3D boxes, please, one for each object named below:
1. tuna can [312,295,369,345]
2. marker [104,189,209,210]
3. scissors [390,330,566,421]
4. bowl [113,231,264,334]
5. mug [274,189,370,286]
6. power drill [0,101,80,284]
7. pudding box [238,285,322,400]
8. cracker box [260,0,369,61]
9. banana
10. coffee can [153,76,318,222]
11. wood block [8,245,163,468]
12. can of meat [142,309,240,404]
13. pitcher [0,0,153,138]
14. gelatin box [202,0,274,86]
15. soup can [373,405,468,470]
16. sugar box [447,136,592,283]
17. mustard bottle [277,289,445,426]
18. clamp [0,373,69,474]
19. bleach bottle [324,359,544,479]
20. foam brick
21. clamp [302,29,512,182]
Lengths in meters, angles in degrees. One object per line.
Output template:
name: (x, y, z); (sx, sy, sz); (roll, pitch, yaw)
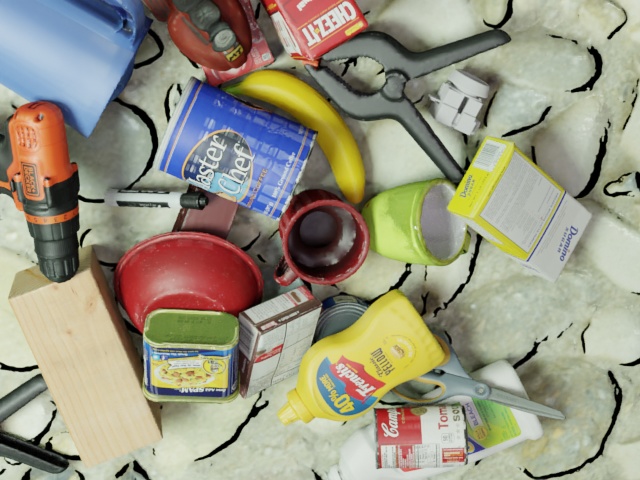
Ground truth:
tuna can: (0.027, 0.106, 1.213); (0.086, 0.034, 0.086); (-3, 106, -9)
marker: (-0.170, -0.042, 1.110); (0.121, 0.020, 0.020); (3, 108, 25)
scissors: (0.177, 0.152, 1.213); (0.202, 0.016, 0.096); (0, 77, 14)
bowl: (-0.140, 0.068, 1.127); (0.162, 0.055, 0.162); (-1, 133, -1)
mug: (-0.008, 0.001, 1.151); (0.093, 0.081, 0.117); (37, 97, -18)
power drill: (-0.320, -0.054, 1.046); (0.188, 0.057, 0.184); (10, 116, 20)
pudding box: (-0.050, 0.111, 1.158); (0.089, 0.039, 0.114); (-23, 145, -35)
cracker box: (-0.048, -0.274, 1.009); (0.072, 0.164, 0.213); (-32, 102, 0)
banana: (-0.010, -0.121, 1.142); (0.197, 0.037, 0.070); (40, 118, -16)
coffee can: (-0.086, -0.092, 1.088); (0.140, 0.103, 0.103); (23, 101, -6)
wood block: (-0.247, 0.124, 1.140); (0.090, 0.091, 0.206); (-21, 109, -4)
can of meat: (-0.132, 0.119, 1.097); (0.102, 0.057, 0.084); (2, 131, -4)
pitcher: (-0.287, -0.217, 1.012); (0.242, 0.145, 0.149); (29, 97, -14)
gelatin box: (-0.097, -0.212, 1.101); (0.073, 0.030, 0.089); (-23, 107, -2)
soup can: (0.111, 0.219, 1.184); (0.102, 0.068, 0.068); (-3, 107, 3)
sugar box: (0.220, -0.031, 1.162); (0.176, 0.048, 0.093); (34, 85, -43)
mustard bottle: (0.035, 0.144, 1.175); (0.191, 0.058, 0.096); (-34, 110, 1)
clamp: (-0.360, 0.218, 1.175); (0.171, 0.039, 0.120); (-13, 103, 0)
bleach bottle: (0.127, 0.236, 1.251); (0.251, 0.068, 0.102); (-26, 96, 0)
foam brick: (-0.124, -0.021, 1.140); (0.051, 0.053, 0.078); (19, 101, -15)
clamp: (0.088, -0.171, 1.116); (0.210, 0.036, 0.165); (23, 106, 0)
